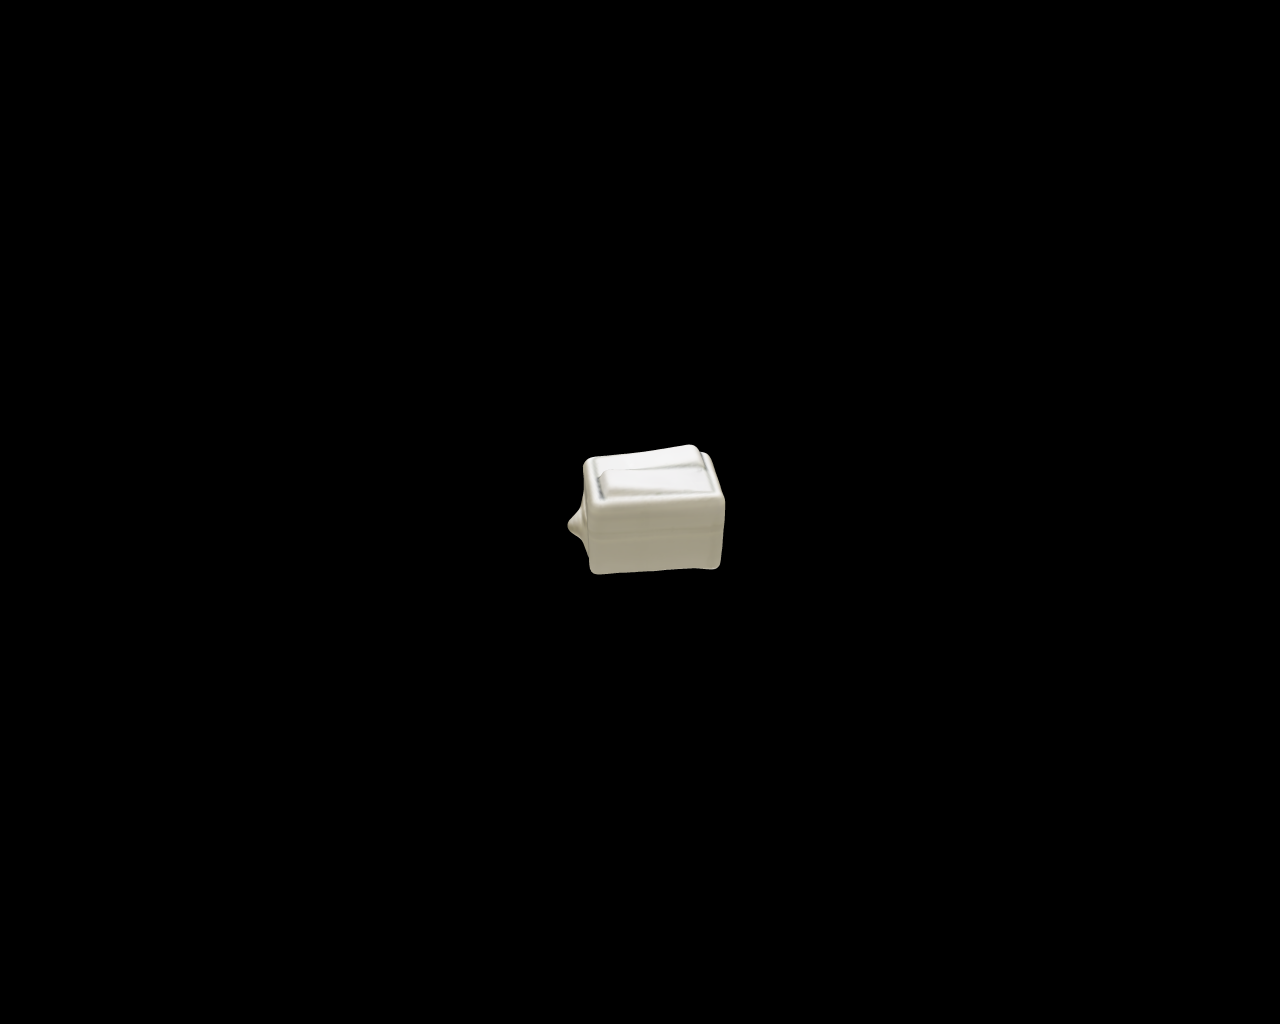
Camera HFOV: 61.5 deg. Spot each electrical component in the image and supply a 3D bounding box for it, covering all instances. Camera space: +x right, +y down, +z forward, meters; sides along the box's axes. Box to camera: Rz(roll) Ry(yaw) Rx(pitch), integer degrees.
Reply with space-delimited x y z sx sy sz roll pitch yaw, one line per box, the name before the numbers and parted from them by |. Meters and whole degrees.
electrical component | 0.001 -0.003 0.650 0.096 0.061 0.062 -3 32 -5
